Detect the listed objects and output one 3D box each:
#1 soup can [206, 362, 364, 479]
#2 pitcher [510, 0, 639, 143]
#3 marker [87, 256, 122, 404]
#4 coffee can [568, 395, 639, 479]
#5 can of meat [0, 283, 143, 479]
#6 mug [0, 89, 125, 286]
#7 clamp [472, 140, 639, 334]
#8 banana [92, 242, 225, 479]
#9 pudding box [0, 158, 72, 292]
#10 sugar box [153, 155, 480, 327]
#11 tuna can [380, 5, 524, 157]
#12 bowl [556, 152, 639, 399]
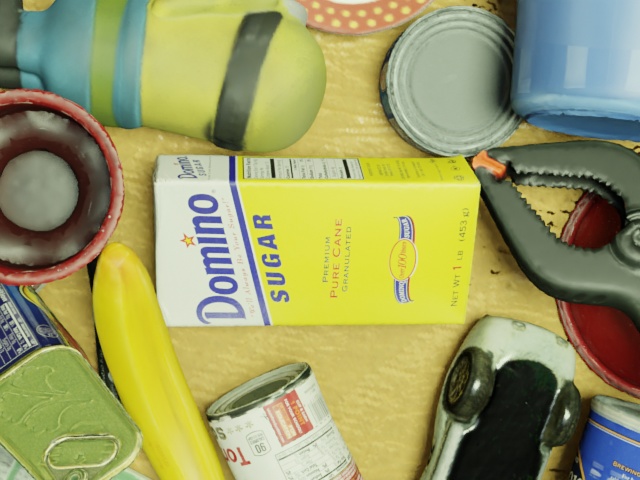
[{"bbox_3d":[-0.014,0.130,0.609,0.068,0.068,0.102,-25,95,-3],"label":"soup can"},{"bbox_3d":[0.164,-0.179,0.554,0.149,0.145,0.243,8,90,-19],"label":"pitcher"},{"bbox_3d":[-0.121,0.065,0.620,0.020,0.020,0.121,-5,94,-5],"label":"marker"},{"bbox_3d":[0.185,0.172,0.612,0.102,0.103,0.140,17,92,-6],"label":"coffee can"},{"bbox_3d":[-0.149,0.075,0.565,0.057,0.084,0.102,-36,134,-11],"label":"can of meat"},{"bbox_3d":[-0.155,-0.020,0.539,0.117,0.081,0.093,-33,96,-6],"label":"mug"},{"bbox_3d":[0.173,0.014,0.577,0.210,0.036,0.164,22,78,14],"label":"clamp"},{"bbox_3d":[-0.086,0.084,0.592,0.037,0.070,0.198,-33,114,-31],"label":"banana"},{"bbox_3d":[-0.188,-0.005,0.600,0.090,0.039,0.113,45,91,-7],"label":"pudding box"},{"bbox_3d":[-0.004,0.001,0.600,0.176,0.048,0.093,-2,117,-7],"label":"sugar box"},{"bbox_3d":[0.078,-0.091,0.621,0.086,0.034,0.086,0,94,-5],"label":"tuna can"},{"bbox_3d":[0.225,0.023,0.631,0.162,0.055,0.162,0,93,-5],"label":"bowl"}]
